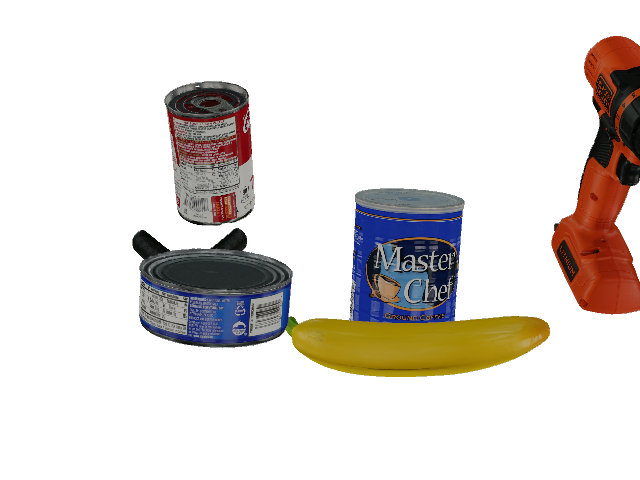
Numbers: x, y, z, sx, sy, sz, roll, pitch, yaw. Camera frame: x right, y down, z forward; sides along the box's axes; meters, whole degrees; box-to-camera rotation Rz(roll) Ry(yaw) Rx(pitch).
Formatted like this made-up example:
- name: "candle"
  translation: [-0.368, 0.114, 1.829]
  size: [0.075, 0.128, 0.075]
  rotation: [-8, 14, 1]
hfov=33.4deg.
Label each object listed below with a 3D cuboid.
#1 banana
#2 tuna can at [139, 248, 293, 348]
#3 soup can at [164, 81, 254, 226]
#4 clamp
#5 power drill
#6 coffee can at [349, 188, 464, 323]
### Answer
- name: "banana"
  translation: [0.062, 0.070, 0.760]
  size: [0.198, 0.037, 0.069]
  rotation: [2, 29, 12]
- name: "tuna can"
  translation: [-0.059, 0.031, 0.602]
  size: [0.086, 0.034, 0.086]
  rotation: [4, 14, -1]
- name: "soup can"
  translation: [-0.090, -0.071, 0.882]
  size: [0.068, 0.102, 0.068]
  rotation: [-1, 30, 1]
- name: "clamp"
  translation: [-0.123, 0.032, 1.083]
  size: [0.120, 0.039, 0.171]
  rotation: [-11, 34, -10]
- name: "power drill"
  translation: [0.232, -0.039, 0.806]
  size: [0.057, 0.188, 0.184]
  rotation: [3, 34, -5]
- name: "coffee can"
  translation: [0.080, 0.027, 1.014]
  size: [0.103, 0.140, 0.103]
  rotation: [3, 11, -1]
